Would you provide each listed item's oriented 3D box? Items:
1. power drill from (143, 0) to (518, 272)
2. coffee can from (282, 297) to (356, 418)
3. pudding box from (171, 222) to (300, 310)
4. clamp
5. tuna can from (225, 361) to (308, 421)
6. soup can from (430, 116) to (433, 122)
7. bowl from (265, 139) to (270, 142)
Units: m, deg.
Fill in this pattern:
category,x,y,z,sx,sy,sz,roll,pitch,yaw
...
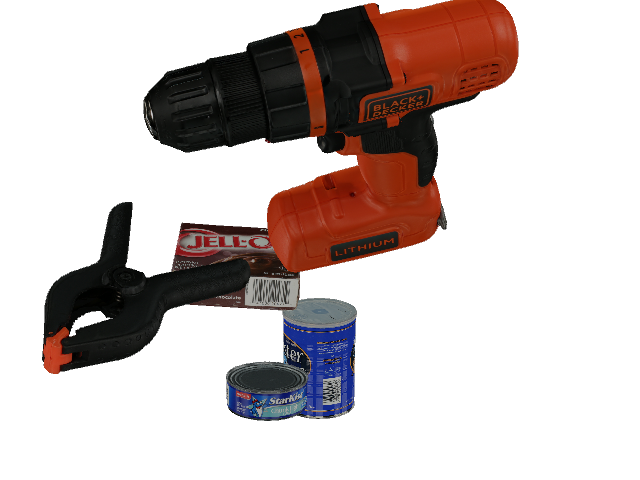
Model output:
category,x,y,z,sx,sy,sz,roll,pitch,yaw
power drill,0.006,-0.048,0.575,0.184,0.057,0.188,-12,-24,-6
coffee can,-0.002,0.162,1.485,0.103,0.140,0.103,0,16,0
pudding box,-0.074,0.022,0.953,0.113,0.039,0.090,5,29,-4
clamp,-0.143,0.030,0.755,0.120,0.039,0.171,27,36,25
tuna can,-0.056,0.157,1.112,0.086,0.034,0.086,1,14,-1
soup can,0.075,-0.077,1.066,0.068,0.102,0.068,1,37,-1
bowl,0.027,-0.124,0.799,0.162,0.055,0.162,-19,8,3
